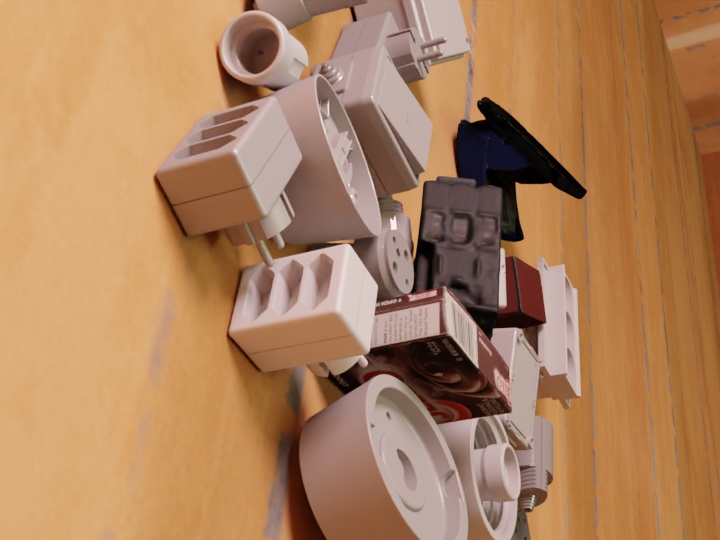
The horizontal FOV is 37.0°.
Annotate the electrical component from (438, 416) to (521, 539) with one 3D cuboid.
[{"bbox_3d":[0.080,0.148,0.770,0.108,0.060,0.108,-12,90,-67],"label":"electrical component"}]

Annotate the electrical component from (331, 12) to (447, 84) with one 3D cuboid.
[{"bbox_3d":[0.025,-0.150,0.766,0.065,0.077,0.047,-74,145,-48],"label":"electrical component"}]

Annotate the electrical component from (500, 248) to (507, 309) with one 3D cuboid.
[{"bbox_3d":[0.092,0.009,0.875,0.055,0.055,0.047,12,71,-65],"label":"electrical component"}]

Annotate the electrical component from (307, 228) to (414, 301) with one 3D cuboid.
[{"bbox_3d":[0.000,0.000,0.663,0.045,0.055,0.045,-12,90,-67],"label":"electrical component"}]

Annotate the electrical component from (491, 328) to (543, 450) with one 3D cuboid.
[{"bbox_3d":[0.102,0.101,0.852,0.061,0.061,0.096,49,45,-49],"label":"electrical component"}]

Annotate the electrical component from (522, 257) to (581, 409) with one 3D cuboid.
[{"bbox_3d":[0.170,0.061,1.017,0.078,0.063,0.121,53,33,-45],"label":"electrical component"}]

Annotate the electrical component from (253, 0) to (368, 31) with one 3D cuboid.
[{"bbox_3d":[-0.033,-0.170,0.655,0.044,0.065,0.044,-23,90,-83],"label":"electrical component"}]

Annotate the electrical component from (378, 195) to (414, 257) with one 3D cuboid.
[{"bbox_3d":[0.018,-0.033,0.749,0.035,0.035,0.061,36,45,-58],"label":"electrical component"}]

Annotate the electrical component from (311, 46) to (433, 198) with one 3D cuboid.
[{"bbox_3d":[0.005,-0.102,0.716,0.061,0.061,0.096,-79,148,-43],"label":"electrical component"}]

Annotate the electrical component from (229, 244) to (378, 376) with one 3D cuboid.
[{"bbox_3d":[-0.021,0.032,0.585,0.076,0.066,0.047,56,32,-42],"label":"electrical component"}]

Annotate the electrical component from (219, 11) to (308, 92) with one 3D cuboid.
[{"bbox_3d":[-0.054,-0.124,0.621,0.046,0.040,0.040,9,71,-72],"label":"electrical component"}]

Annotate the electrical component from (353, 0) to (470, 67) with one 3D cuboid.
[{"bbox_3d":[0.037,-0.212,0.850,0.109,0.056,0.108,-36,112,-65],"label":"electrical component"}]

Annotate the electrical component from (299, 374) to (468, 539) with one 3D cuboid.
[{"bbox_3d":[0.008,0.120,0.607,0.108,0.060,0.108,50,24,-31],"label":"electrical component"}]

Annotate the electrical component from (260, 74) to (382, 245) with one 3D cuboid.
[{"bbox_3d":[-0.024,-0.062,0.627,0.099,0.064,0.099,-12,90,-67],"label":"electrical component"}]

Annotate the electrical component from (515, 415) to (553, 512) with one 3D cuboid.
[{"bbox_3d":[0.146,0.171,0.931,0.043,0.043,0.081,55,32,-42],"label":"electrical component"}]

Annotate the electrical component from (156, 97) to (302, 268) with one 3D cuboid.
[{"bbox_3d":[-0.058,-0.038,0.557,0.065,0.047,0.076,-66,139,-54],"label":"electrical component"}]
